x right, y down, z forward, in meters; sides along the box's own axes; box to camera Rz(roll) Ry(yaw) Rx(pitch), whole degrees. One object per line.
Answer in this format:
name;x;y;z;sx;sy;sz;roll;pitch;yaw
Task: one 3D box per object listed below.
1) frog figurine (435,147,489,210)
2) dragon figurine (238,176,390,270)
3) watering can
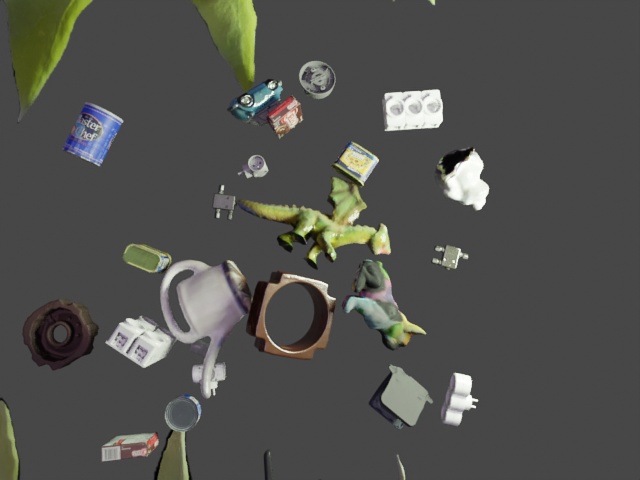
frog figurine;0.391;-0.162;1.386;0.157;0.139;0.123;43;-17;-32
dragon figurine;0.004;-0.069;1.369;0.413;0.246;0.119;36;-24;15
watering can;-0.270;0.196;1.304;0.225;0.352;0.102;-26;-17;-4
